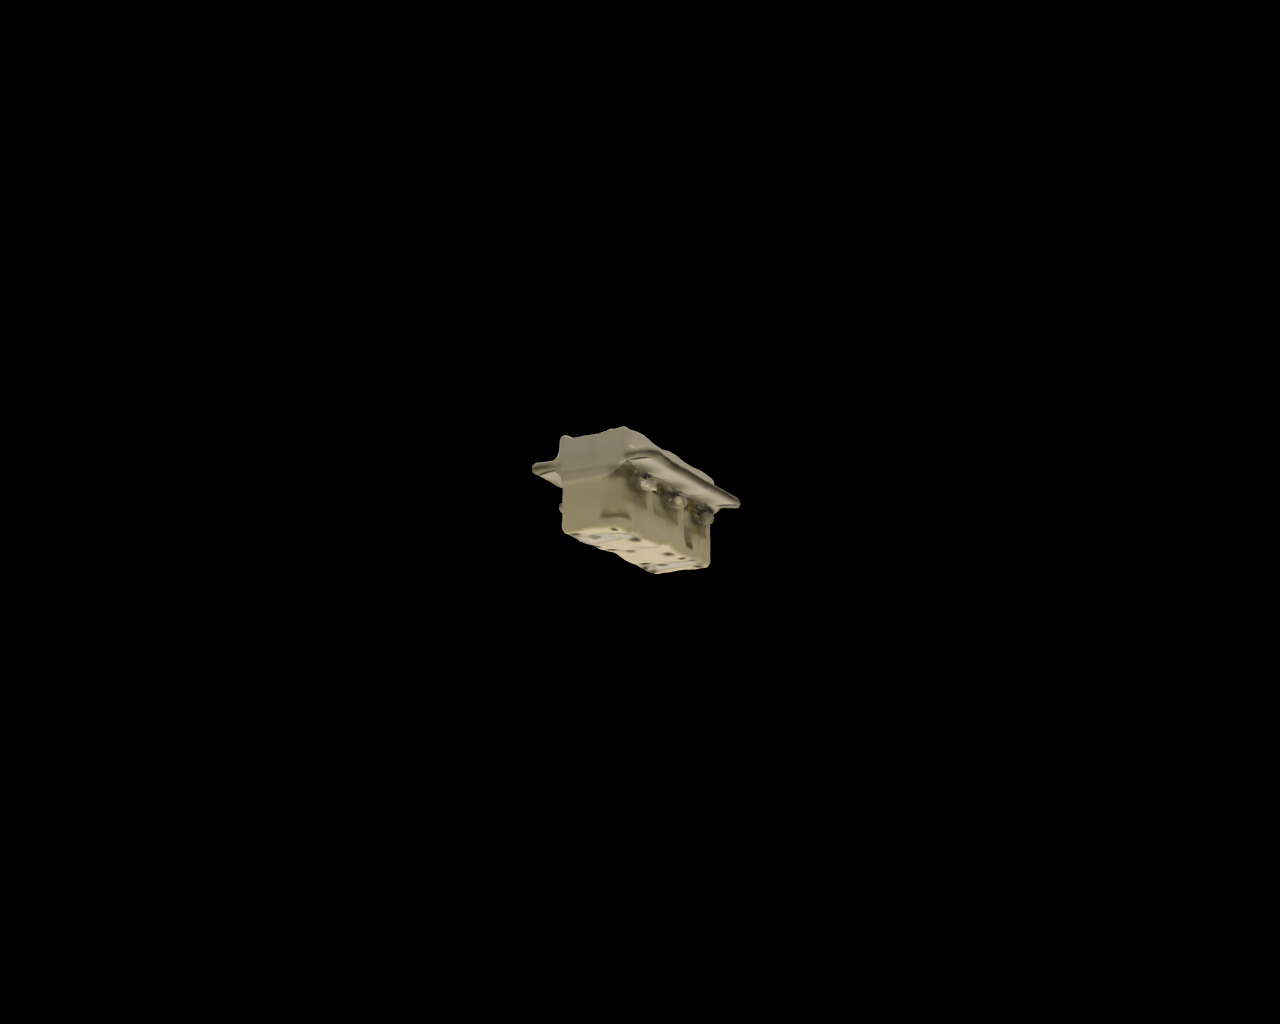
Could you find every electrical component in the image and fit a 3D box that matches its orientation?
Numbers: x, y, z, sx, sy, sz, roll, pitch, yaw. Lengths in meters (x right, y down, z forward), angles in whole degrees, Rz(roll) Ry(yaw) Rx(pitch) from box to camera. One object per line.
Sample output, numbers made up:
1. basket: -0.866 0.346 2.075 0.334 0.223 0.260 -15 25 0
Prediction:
1. electrical component: 0.001 -0.003 0.650 0.079 0.063 0.121 -8 -18 27
